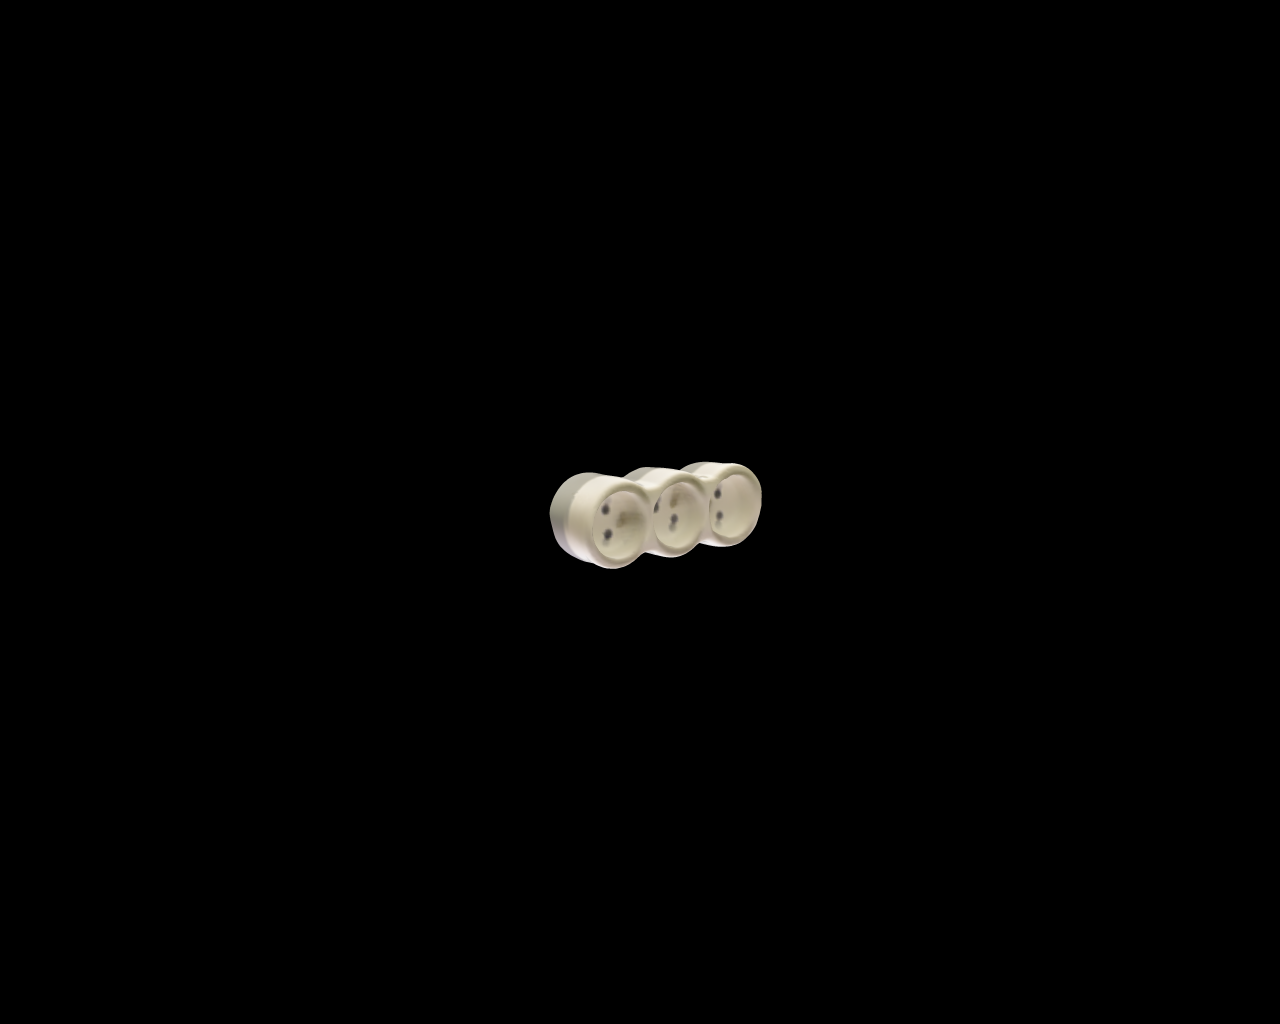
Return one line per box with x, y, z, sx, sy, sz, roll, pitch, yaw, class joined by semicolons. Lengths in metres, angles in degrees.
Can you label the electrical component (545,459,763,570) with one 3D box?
0.001;-0.003;0.650;0.138;0.052;0.074;-8;13;-39;electrical component
